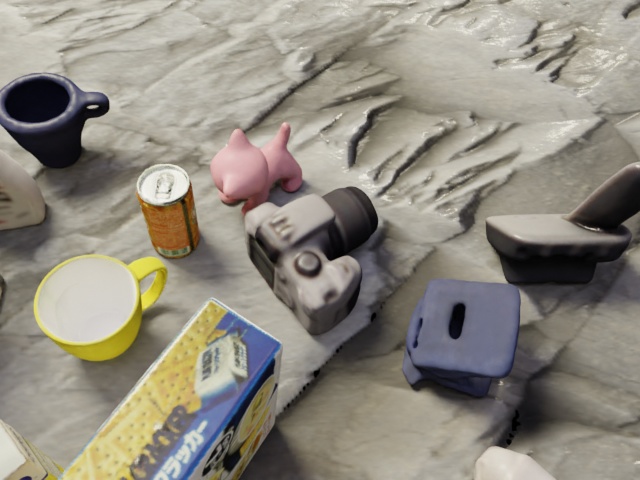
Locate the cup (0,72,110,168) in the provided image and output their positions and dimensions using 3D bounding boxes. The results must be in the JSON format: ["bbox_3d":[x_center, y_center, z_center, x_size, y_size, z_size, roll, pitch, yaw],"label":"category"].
[{"bbox_3d":[-0.297,-0.131,0.661,0.118,0.095,0.091,-11,61,-13],"label":"cup"}]

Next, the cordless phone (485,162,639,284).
[{"bbox_3d":[0.274,-0.031,0.616,0.147,0.185,0.094,-4,59,-9],"label":"cordless phone"}]

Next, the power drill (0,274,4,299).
[{"bbox_3d":[-0.357,0.017,0.496,0.075,0.208,0.229,0,59,-6],"label":"power drill"}]

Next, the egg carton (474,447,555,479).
[{"bbox_3d":[0.185,0.260,0.495,0.150,0.069,0.107,40,62,17],"label":"egg carton"}]

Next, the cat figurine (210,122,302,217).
[{"bbox_3d":[-0.075,-0.084,0.646,0.067,0.118,0.128,37,62,16],"label":"cat figurine"}]

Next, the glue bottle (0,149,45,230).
[{"bbox_3d":[-0.339,-0.070,0.573,0.078,0.173,0.037,-12,61,-13],"label":"glue bottle"}]

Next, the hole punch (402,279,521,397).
[{"bbox_3d":[0.141,0.094,0.579,0.101,0.091,0.109,17,58,4],"label":"hole punch"}]

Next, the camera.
[{"bbox_3d":[0.006,0.002,0.613,0.137,0.101,0.143,-30,67,-22],"label":"camera"}]
